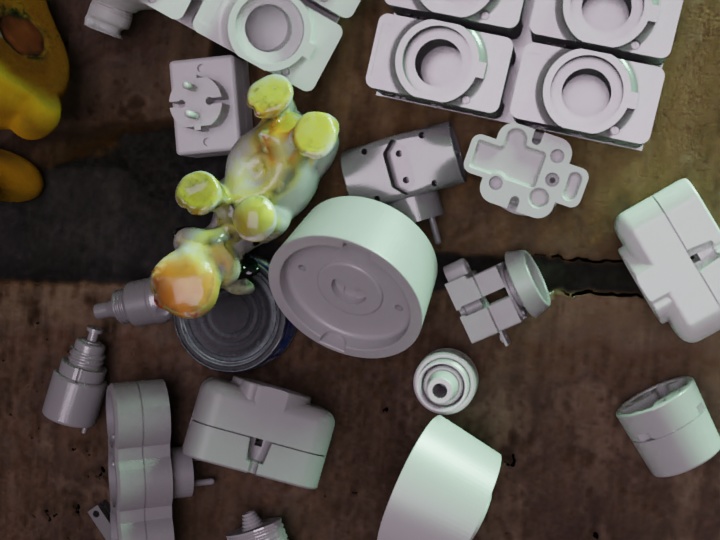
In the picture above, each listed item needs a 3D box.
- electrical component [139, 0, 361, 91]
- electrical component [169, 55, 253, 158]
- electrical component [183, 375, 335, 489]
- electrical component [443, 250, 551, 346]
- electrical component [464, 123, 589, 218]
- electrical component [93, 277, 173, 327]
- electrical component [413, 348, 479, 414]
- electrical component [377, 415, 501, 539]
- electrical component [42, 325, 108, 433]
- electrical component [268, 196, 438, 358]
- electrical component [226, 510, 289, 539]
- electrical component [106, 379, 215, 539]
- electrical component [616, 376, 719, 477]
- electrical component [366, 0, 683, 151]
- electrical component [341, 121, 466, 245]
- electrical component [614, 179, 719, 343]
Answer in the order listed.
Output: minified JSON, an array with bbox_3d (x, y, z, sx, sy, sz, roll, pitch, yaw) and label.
[{"bbox_3d":[-0.092,-0.208,0.707,0.186,0.060,0.105,27,98,-15],"label":"electrical component"},{"bbox_3d":[-0.107,-0.114,0.742,0.047,0.077,0.065,-4,92,11],"label":"electrical component"},{"bbox_3d":[-0.069,0.109,0.746,0.095,0.054,0.059,17,85,-8],"label":"electrical component"},{"bbox_3d":[0.095,0.016,0.727,0.055,0.048,0.066,-25,88,18],"label":"electrical component"},{"bbox_3d":[0.111,-0.065,0.713,0.078,0.057,0.058,20,96,9],"label":"electrical component"},{"bbox_3d":[-0.164,0.025,0.781,0.061,0.035,0.035,-11,91,13],"label":"electrical component"},{"bbox_3d":[0.057,0.077,0.728,0.043,0.062,0.043,1,93,10],"label":"electrical component"},{"bbox_3d":[0.051,0.151,0.715,0.064,0.099,0.099,27,97,2],"label":"electrical component"},{"bbox_3d":[-0.205,0.079,0.789,0.040,0.040,0.078,19,96,9],"label":"electrical component"},{"bbox_3d":[0.000,0.000,0.720,0.108,0.060,0.108,15,136,15],"label":"electrical component"},{"bbox_3d":[-0.066,0.211,0.768,0.043,0.043,0.081,-20,89,11],"label":"electrical component"},{"bbox_3d":[-0.141,0.147,0.775,0.074,0.052,0.138,-3,96,-20],"label":"electrical component"},{"bbox_3d":[0.204,0.103,0.707,0.055,0.055,0.047,-28,91,11],"label":"electrical component"},{"bbox_3d":[0.107,-0.151,0.708,0.186,0.060,0.105,13,95,10],"label":"electrical component"},{"bbox_3d":[0.035,-0.053,0.735,0.077,0.043,0.079,-14,94,12],"label":"electrical component"},{"bbox_3d":[0.208,-0.004,0.700,0.059,0.054,0.095,-30,87,10],"label":"electrical component"}]
